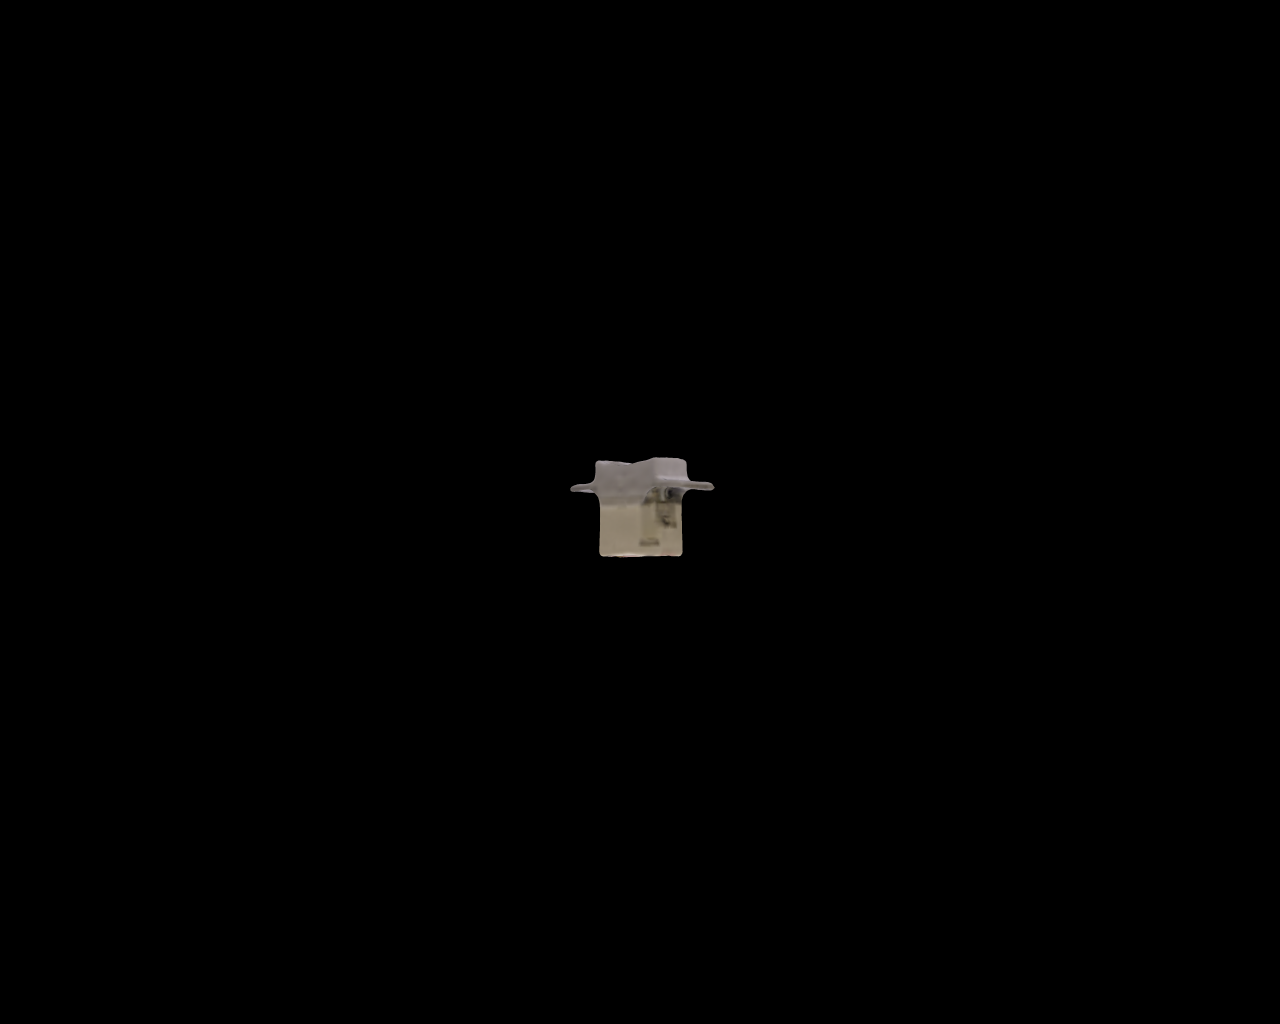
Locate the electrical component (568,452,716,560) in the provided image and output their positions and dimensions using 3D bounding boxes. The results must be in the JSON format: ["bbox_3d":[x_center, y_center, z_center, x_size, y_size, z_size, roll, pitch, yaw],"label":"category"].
[{"bbox_3d":[0.001,-0.003,0.650,0.081,0.063,0.042,-1,-2,34],"label":"electrical component"}]
